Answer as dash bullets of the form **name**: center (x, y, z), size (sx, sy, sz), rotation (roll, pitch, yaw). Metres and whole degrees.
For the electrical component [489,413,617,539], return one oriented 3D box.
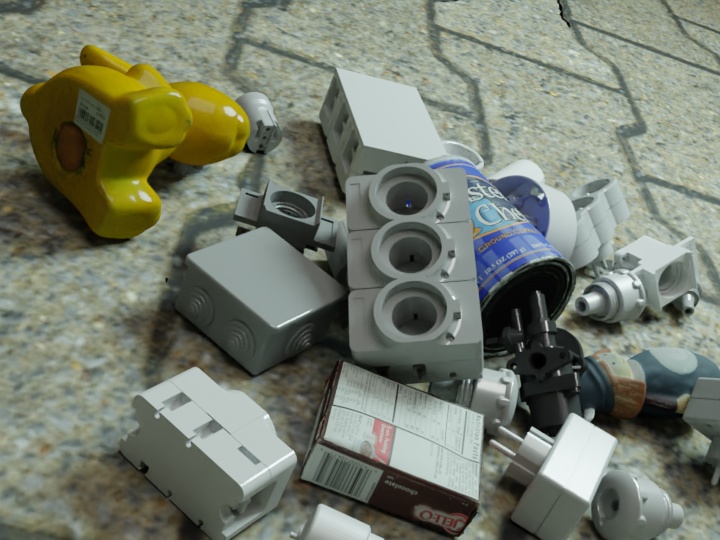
- **electrical component**: center (0.124, 0.133, 0.736), size (0.076, 0.047, 0.083), rotation (31, 33, 12)

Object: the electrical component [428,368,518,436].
- **electrical component**: center (0.080, 0.090, 0.775), size (0.062, 0.048, 0.048), rotation (13, 32, 0)

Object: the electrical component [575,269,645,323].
- **electrical component**: center (0.220, 0.027, 0.960), size (0.062, 0.048, 0.048), rotation (-11, 46, -34)

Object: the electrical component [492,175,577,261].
- **electrical component**: center (0.141, -0.032, 0.948), size (0.064, 0.099, 0.099), rotation (12, 33, -29)

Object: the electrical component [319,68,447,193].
- **electrical component**: center (0.020, -0.123, 1.032), size (0.089, 0.061, 0.150), rotation (10, 34, -20)

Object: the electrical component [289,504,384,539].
- **electrical component**: center (-0.003, 0.164, 0.613), size (0.078, 0.040, 0.040), rotation (24, 32, 1)

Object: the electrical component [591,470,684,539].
- **electrical component**: center (0.194, 0.165, 0.738), size (0.062, 0.048, 0.048), rotation (15, 32, -26)

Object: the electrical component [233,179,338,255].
- **electrical component**: center (-0.061, -0.029, 0.839), size (0.081, 0.063, 0.042), rotation (18, 33, -8)

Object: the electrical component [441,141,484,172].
- **electrical component**: center (0.089, -0.093, 1.047), size (0.055, 0.047, 0.055), rotation (17, 32, -11)

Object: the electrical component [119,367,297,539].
- **electrical component**: center (-0.087, 0.106, 0.635), size (0.089, 0.050, 0.056), rotation (37, 35, 21)

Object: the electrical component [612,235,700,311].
- **electrical component**: center (0.276, 0.000, 1.013), size (0.081, 0.042, 0.064), rotation (-28, 32, -16)

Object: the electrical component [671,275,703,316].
- **electrical component**: center (0.313, 0.022, 1.035), size (0.035, 0.035, 0.061), rotation (21, 35, -5)

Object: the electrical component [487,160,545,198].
- **electrical component**: center (0.162, -0.068, 1.061), size (0.079, 0.044, 0.077), rotation (38, 34, 15)

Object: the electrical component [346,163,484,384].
- **electrical component**: center (0.038, 0.001, 0.776), size (0.089, 0.061, 0.150), rotation (-5, 56, 4)

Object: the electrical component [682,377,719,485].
- **electrical component**: center (0.291, 0.136, 0.830), size (0.083, 0.047, 0.075), rotation (35, 71, -24)

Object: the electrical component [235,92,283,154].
- **electrical component**: center (-0.096, -0.136, 0.999), size (0.040, 0.040, 0.046), rotation (0, 45, -33)

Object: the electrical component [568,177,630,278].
- **electrical component**: center (0.219, -0.029, 1.030), size (0.138, 0.052, 0.073), rotation (-41, 111, -46)

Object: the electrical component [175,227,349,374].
- **electrical component**: center (-0.072, 0.021, 0.771), size (0.100, 0.048, 0.100), rotation (37, 34, 21)

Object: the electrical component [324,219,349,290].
- **electrical component**: center (0.000, 0.000, 0.855), size (0.043, 0.043, 0.081), rotation (8, 35, -24)
